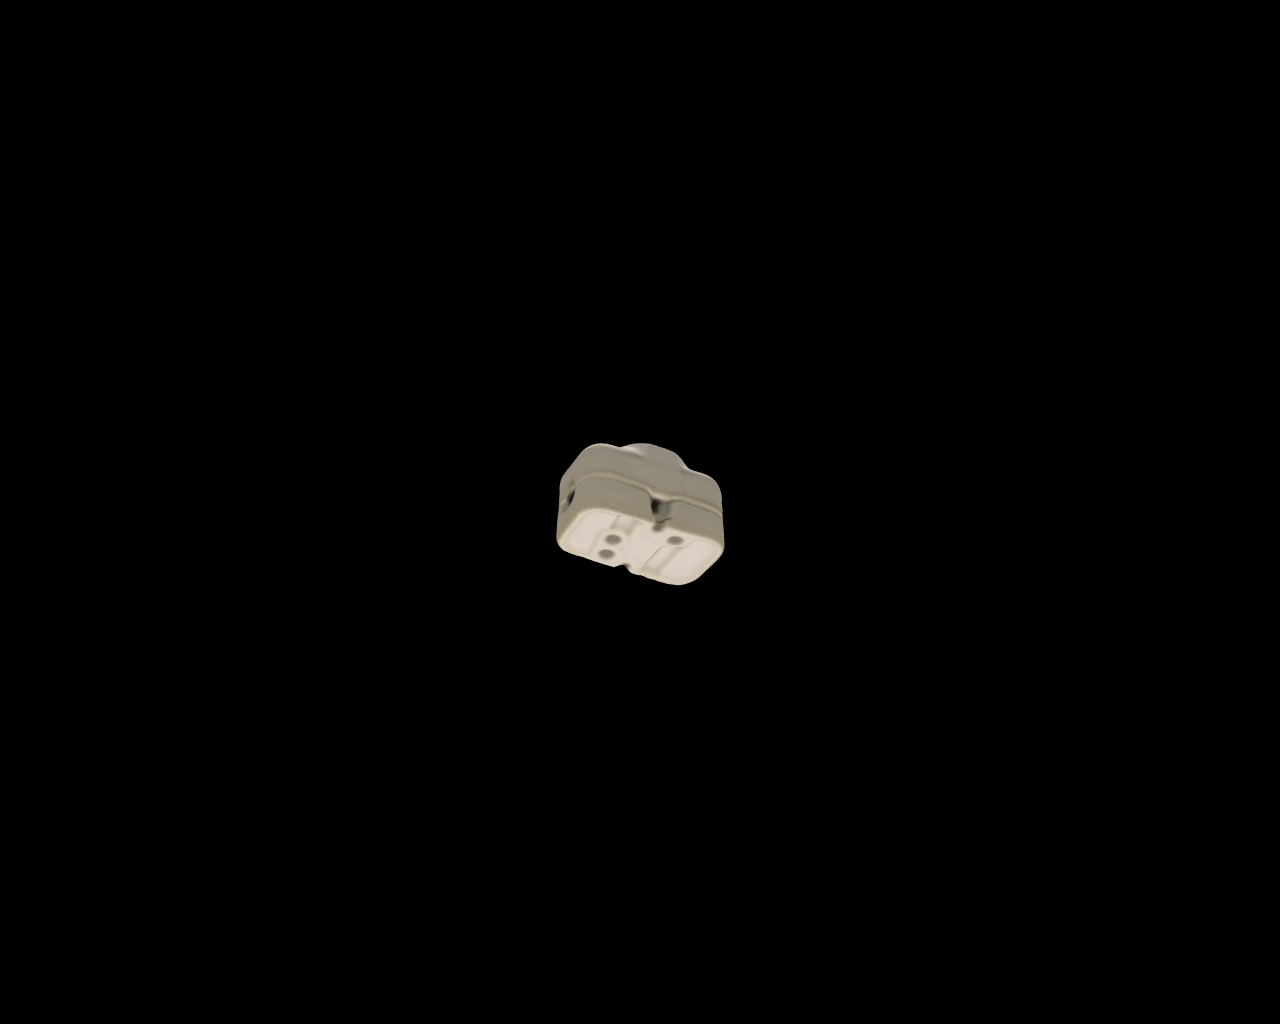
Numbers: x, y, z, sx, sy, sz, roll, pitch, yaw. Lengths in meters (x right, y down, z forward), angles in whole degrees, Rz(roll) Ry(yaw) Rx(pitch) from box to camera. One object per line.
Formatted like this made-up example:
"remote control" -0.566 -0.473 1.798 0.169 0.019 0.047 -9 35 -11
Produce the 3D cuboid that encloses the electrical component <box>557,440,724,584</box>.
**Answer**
"electrical component" 0.001 -0.003 0.650 0.095 0.059 0.053 17 -40 -22
